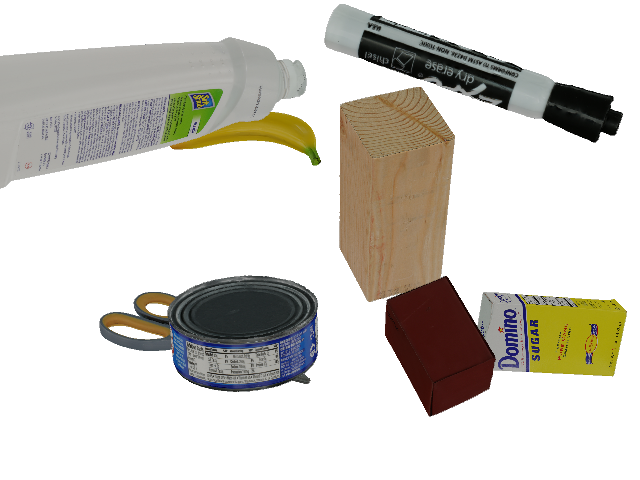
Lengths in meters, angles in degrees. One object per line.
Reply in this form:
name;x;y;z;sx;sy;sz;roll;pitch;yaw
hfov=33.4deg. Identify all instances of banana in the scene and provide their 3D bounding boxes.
banana;-0.088;-0.133;1.317;0.198;0.037;0.069;6;40;15

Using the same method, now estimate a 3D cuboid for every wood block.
wood block;0.076;-0.045;1.112;0.090;0.206;0.091;-14;47;-13

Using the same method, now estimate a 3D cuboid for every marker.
marker;0.060;-0.066;0.423;0.121;0.020;0.020;22;5;13

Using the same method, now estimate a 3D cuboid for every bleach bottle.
bleach bottle;-0.132;-0.104;0.807;0.250;0.068;0.103;-11;-27;-23

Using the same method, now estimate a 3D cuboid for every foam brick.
foam brick;0.086;0.076;0.777;0.051;0.078;0.053;-20;-33;-12

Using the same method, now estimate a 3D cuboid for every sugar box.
sugar box;0.285;0.118;1.333;0.176;0.093;0.048;2;18;-10

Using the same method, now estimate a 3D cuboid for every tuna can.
tuna can;-0.043;0.052;0.612;0.086;0.034;0.086;-2;22;1

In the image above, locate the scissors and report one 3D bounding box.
scissors;-0.102;0.087;0.989;0.202;0.016;0.096;10;29;4
